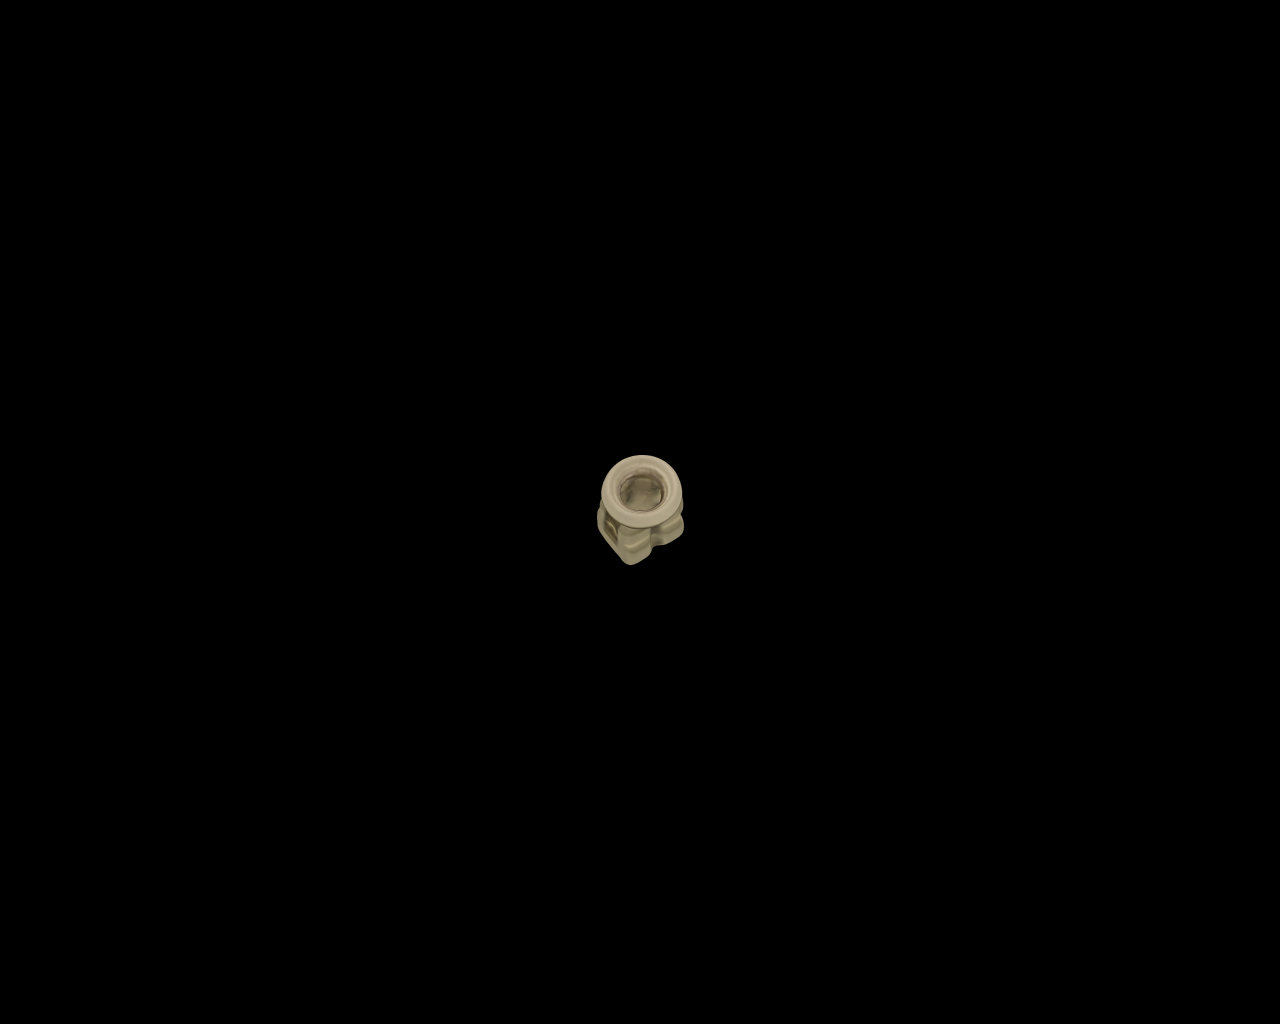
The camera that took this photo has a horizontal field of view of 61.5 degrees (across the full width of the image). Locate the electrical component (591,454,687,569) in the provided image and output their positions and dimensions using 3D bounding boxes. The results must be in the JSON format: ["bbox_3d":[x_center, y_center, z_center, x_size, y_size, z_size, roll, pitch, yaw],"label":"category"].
[{"bbox_3d":[0.001,-0.003,0.650,0.066,0.048,0.055,-32,-26,-18],"label":"electrical component"}]
